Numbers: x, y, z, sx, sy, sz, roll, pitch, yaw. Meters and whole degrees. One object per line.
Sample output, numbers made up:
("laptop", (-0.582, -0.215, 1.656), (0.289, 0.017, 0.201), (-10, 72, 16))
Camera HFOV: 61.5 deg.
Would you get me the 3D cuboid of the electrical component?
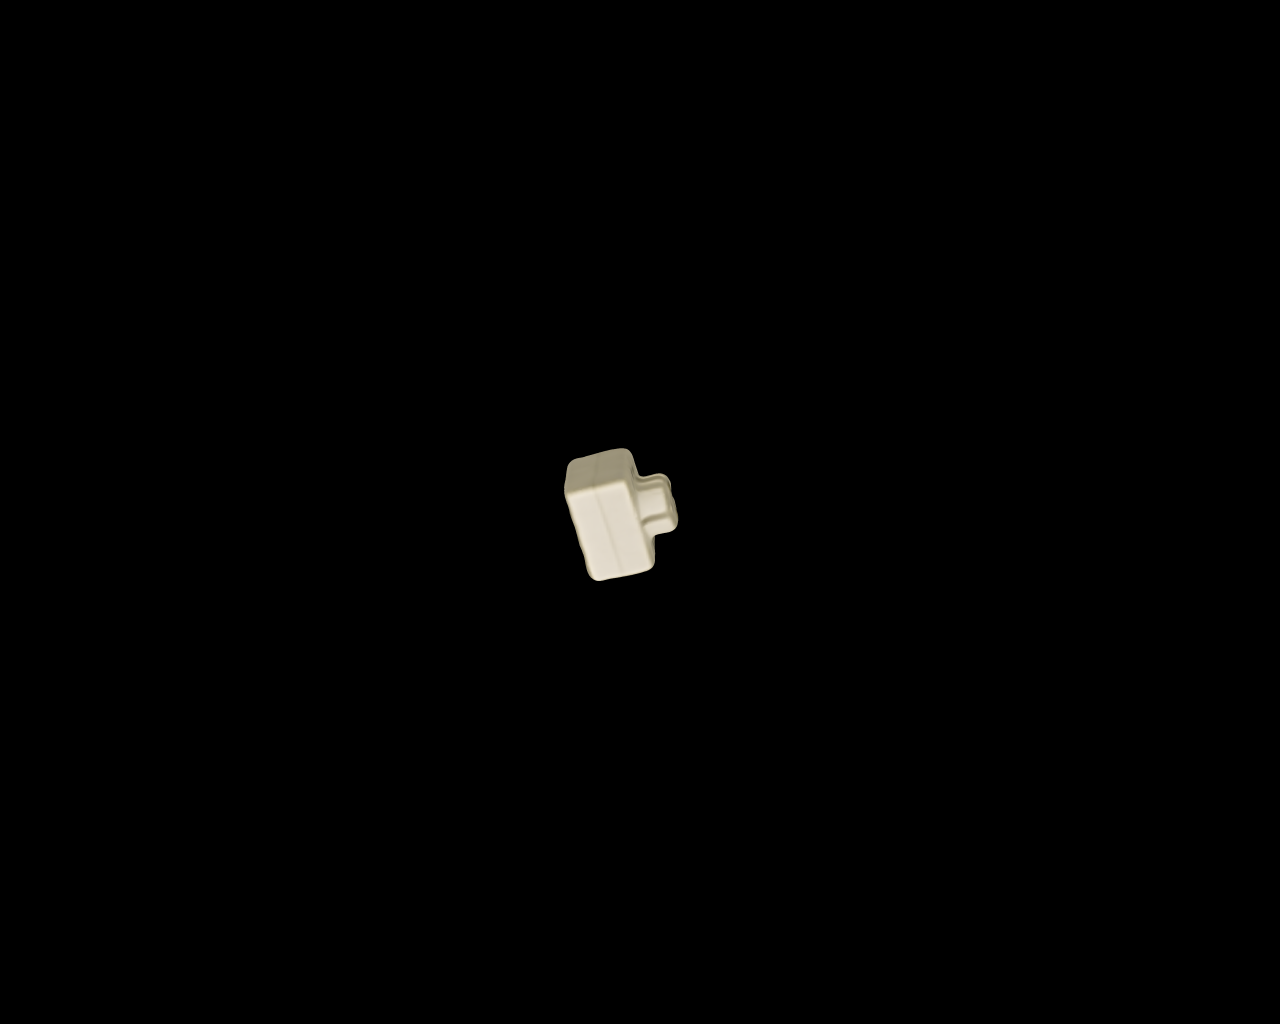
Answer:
("electrical component", (0.001, -0.003, 0.650), (0.077, 0.065, 0.047), (-13, 28, 7))
